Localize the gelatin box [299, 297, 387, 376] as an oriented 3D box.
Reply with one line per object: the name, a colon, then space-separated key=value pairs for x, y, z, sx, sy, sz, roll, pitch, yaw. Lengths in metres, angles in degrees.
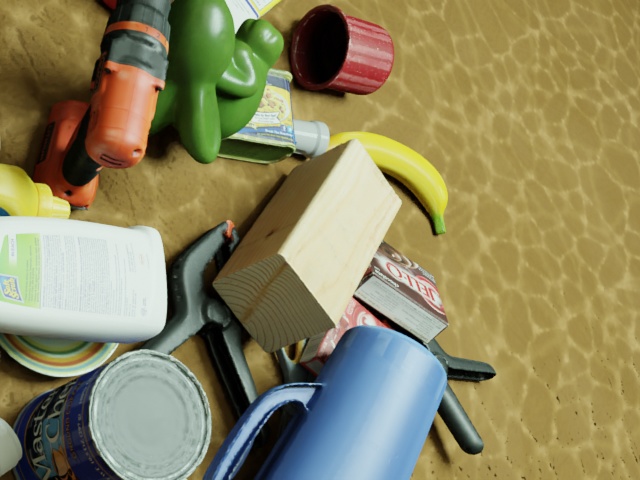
gelatin box: x=0.027 y=0.105 z=1.058 sx=0.073 sy=0.030 sz=0.089 roll=42 pitch=49 yaw=-21

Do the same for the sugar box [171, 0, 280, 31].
sugar box: x=-0.090 y=-0.274 z=1.134 sx=0.093 sy=0.048 sz=0.176 roll=52 pitch=51 yaw=-10

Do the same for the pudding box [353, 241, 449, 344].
pudding box: x=0.078 y=0.047 z=1.118 sx=0.113 sy=0.039 sz=0.090 roll=32 pitch=23 yaw=-24

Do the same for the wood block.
wood block: x=-0.007 y=0.001 z=1.029 sx=0.090 sy=0.091 sz=0.205 roll=53 pitch=38 yaw=-18

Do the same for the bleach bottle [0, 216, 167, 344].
bleach bottle: x=-0.223 y=0.021 z=0.805 sx=0.250 sy=0.068 sz=0.102 roll=16 pitch=62 yaw=-54

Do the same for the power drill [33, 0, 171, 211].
power drill: x=-0.181 y=-0.119 z=0.891 sx=0.057 sy=0.188 sz=0.184 roll=19 pitch=61 yaw=-22

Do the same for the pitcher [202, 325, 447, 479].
pitcher: x=0.011 y=0.192 z=0.933 sx=0.242 sy=0.145 sz=0.149 roll=-60 pitch=155 yaw=-28

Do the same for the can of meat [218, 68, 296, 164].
can of meat: x=-0.074 y=-0.128 z=1.077 sx=0.101 sy=0.058 sz=0.084 roll=6 pitch=70 yaw=-38

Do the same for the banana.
banana: x=0.080 y=-0.080 z=1.199 sx=0.197 sy=0.037 sz=0.069 roll=30 pitch=53 yaw=-27

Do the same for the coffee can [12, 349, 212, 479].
coffee can: x=-0.164 y=0.151 z=0.824 sx=0.102 sy=0.141 sz=0.103 roll=17 pitch=61 yaw=-34

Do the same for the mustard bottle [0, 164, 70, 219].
mustard bottle: x=-0.286 y=-0.033 z=0.830 sx=0.191 sy=0.096 sz=0.058 roll=7 pitch=67 yaw=-38

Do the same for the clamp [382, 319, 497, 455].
clamp: x=0.121 y=0.149 z=1.130 sx=0.171 sy=0.039 sz=0.120 roll=30 pitch=38 yaw=-21

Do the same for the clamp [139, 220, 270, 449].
clamp: x=-0.096 y=0.081 z=0.982 sx=0.164 sy=0.036 sz=0.210 roll=35 pitch=49 yaw=-29

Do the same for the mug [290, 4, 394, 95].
mug: x=0.021 y=-0.212 z=1.181 sx=0.081 sy=0.093 sz=0.117 roll=5 pitch=32 yaw=-44

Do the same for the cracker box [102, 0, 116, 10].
cracker box: x=-0.224 y=-0.348 z=1.034 sx=0.213 sy=0.072 sz=0.164 roll=40 pitch=50 yaw=-19

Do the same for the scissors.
scissors: x=-0.012 y=0.156 z=1.035 sx=0.096 sy=0.016 sz=0.202 roll=16 pitch=62 yaw=-35
